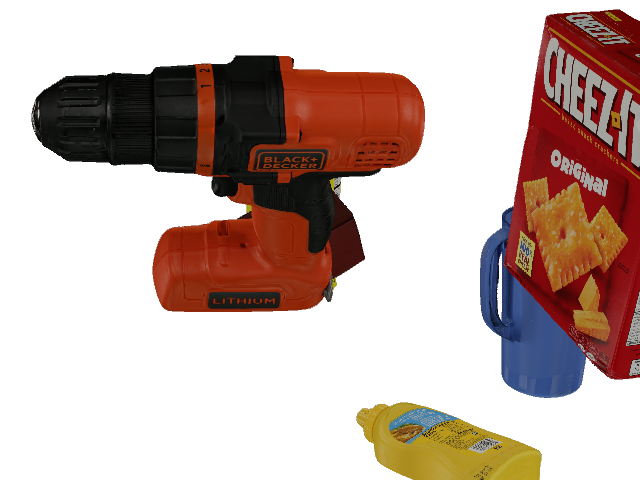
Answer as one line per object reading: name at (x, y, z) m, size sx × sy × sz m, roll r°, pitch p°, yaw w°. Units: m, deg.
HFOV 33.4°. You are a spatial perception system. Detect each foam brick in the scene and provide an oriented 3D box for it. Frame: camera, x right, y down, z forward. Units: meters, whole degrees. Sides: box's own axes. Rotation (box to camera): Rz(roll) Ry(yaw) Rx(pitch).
foam brick at (-0.016, 0.001, 0.762) m, size 0.078 × 0.051 × 0.053 m, roll -30°, pitch 50°, yaw -11°

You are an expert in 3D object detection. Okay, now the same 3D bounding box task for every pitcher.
pitcher at (0.289, 0.080, 1.398) m, size 0.149 × 0.243 × 0.144 m, roll 6°, pitch 20°, yaw 16°

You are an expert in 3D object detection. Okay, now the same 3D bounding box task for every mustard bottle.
mustard bottle at (0.110, 0.200, 1.032) m, size 0.096 × 0.058 × 0.192 m, roll -17°, pitch 24°, yaw -42°

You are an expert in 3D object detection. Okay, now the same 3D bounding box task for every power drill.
power drill at (-0.051, -0.024, 0.563) m, size 0.184 × 0.057 × 0.188 m, roll 1°, pitch -28°, yaw -8°

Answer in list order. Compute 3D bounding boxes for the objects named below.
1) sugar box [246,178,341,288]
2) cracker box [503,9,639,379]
sugar box at (-0.028, -0.036, 1.088) m, size 0.093 × 0.176 × 0.048 m, roll 5°, pitch 16°, yaw 13°
cracker box at (0.206, -0.034, 0.757) m, size 0.072 × 0.214 × 0.164 m, roll -8°, pitch 32°, yaw -17°
